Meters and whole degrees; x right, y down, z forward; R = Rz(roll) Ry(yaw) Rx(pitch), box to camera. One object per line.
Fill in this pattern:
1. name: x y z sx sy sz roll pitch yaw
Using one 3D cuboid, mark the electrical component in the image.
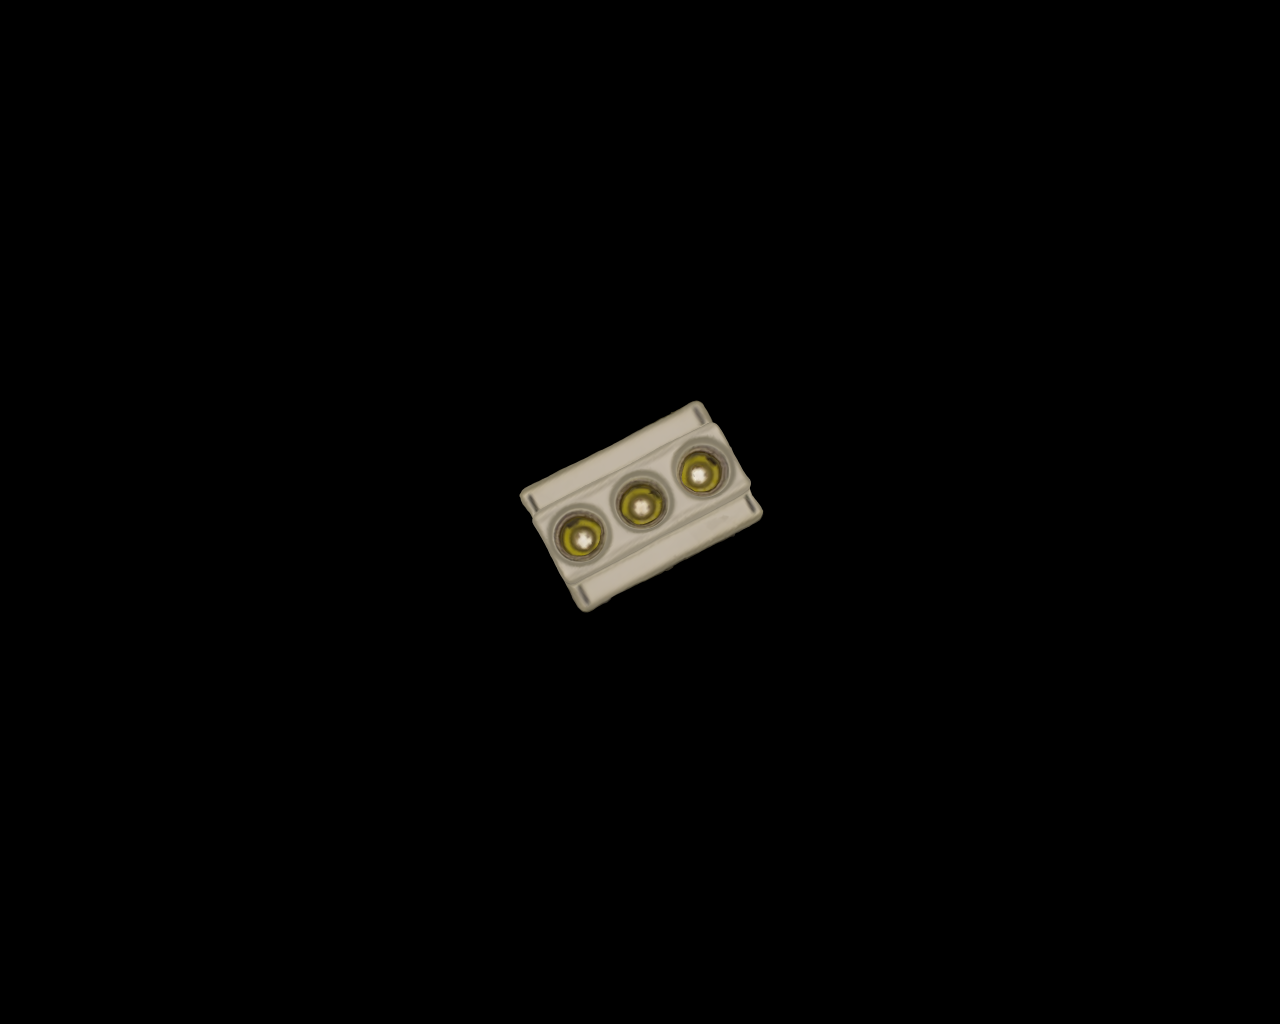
1. electrical component: 0.001 -0.003 0.650 0.121 0.078 0.063 -28 -7 -4
